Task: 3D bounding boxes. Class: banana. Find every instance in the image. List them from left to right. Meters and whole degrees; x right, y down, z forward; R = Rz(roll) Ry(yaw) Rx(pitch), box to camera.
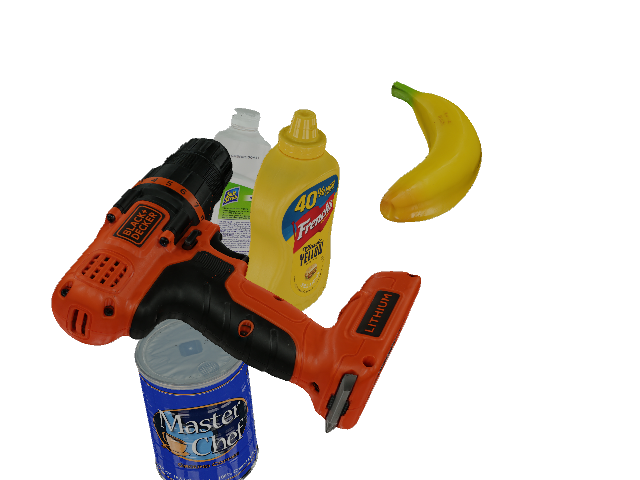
[{"bbox_3d":[0.080,-0.059,0.754,0.069,0.037,0.197,5,30,3],"label":"banana"}]

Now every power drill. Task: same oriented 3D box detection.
[{"bbox_3d":[-0.040,0.020,0.637,0.188,0.057,0.184,22,42,7],"label":"power drill"}]

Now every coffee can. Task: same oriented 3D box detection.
[{"bbox_3d":[-0.115,0.155,1.014,0.103,0.140,0.103,-3,34,2],"label":"coffee can"}]

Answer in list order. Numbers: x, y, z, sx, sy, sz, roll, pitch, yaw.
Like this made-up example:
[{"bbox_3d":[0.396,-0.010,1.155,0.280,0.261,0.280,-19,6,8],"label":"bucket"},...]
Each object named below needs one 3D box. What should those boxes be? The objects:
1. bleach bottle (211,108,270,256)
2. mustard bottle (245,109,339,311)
[{"bbox_3d":[-0.096,-0.026,1.228,0.102,0.251,0.068,-1,20,-34],"label":"bleach bottle"},{"bbox_3d":[-0.023,-0.027,0.944,0.058,0.192,0.096,28,38,29],"label":"mustard bottle"}]
